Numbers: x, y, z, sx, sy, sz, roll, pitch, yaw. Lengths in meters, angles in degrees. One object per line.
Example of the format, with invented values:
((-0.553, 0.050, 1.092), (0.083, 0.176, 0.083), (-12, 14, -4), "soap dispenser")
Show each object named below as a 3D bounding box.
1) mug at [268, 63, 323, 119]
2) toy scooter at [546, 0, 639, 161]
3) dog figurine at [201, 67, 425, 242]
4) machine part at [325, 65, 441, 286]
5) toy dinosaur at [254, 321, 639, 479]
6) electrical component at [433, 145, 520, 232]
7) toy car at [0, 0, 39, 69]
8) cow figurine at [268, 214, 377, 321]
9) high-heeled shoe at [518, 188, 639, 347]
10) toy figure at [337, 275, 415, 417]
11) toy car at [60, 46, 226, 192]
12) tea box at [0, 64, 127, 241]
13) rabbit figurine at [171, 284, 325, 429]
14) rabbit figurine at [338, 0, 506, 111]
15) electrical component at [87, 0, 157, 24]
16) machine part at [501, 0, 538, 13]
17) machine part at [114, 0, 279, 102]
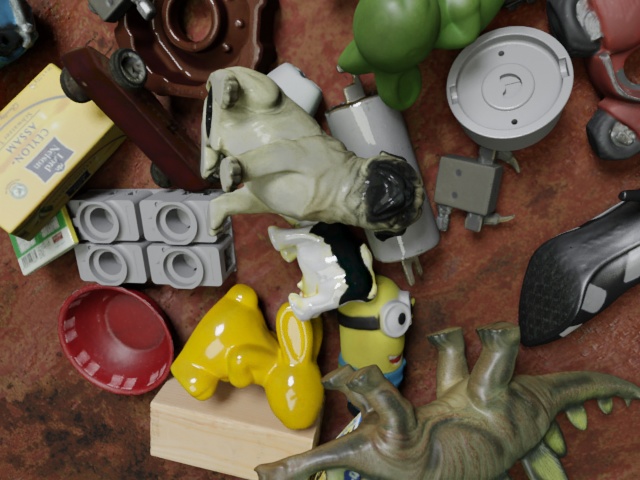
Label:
((-0.039, -0.122, 0.563), (0.109, 0.081, 0.107), (40, 105, 5), "mug")
((0.293, -0.171, 0.479), (0.135, 0.075, 0.183), (-22, 107, 19), "toy scooter")
((-0.007, -0.083, 0.496), (0.190, 0.121, 0.172), (-1, 74, -22), "dog figurine")
((0.067, -0.067, 0.563), (0.079, 0.079, 0.243), (-17, 104, 17), "machine part")
((0.165, 0.187, 0.552), (0.471, 0.105, 0.198), (-13, 86, -16), "toy dinosaur")
((0.165, -0.056, 0.566), (0.078, 0.045, 0.102), (14, 112, 38), "electrical component")
((-0.370, -0.233, 0.579), (0.162, 0.103, 0.109), (-12, 106, 12), "toy car")
((-0.002, -0.003, 0.585), (0.098, 0.068, 0.167), (-20, 77, 10), "cow figurine")
((0.314, 0.024, 0.564), (0.145, 0.086, 0.248), (-1, 134, -21), "high-heeled shoe")
((0.059, 0.129, 0.633), (0.089, 0.082, 0.180), (9, 113, 6), "toy figure")
((-0.179, -0.124, 0.565), (0.089, 0.053, 0.202), (-1, 144, 33), "toy car")
((-0.309, -0.094, 0.592), (0.098, 0.068, 0.169), (37, 76, -3), "tea box")
((-0.060, 0.143, 0.644), (0.173, 0.121, 0.162), (38, 91, 18), "rabbit figurine")
((0.073, -0.192, 0.449), (0.121, 0.170, 0.159), (41, 140, 2), "rabbit figurine")
((-0.204, -0.247, 0.528), (0.063, 0.021, 0.094), (-36, 96, 23), "electrical component")
((0.157, -0.274, 0.491), (0.084, 0.039, 0.139), (-36, 97, 13), "machine part")
((-0.127, -0.229, 0.556), (0.180, 0.056, 0.179), (5, 110, 13), "machine part")
